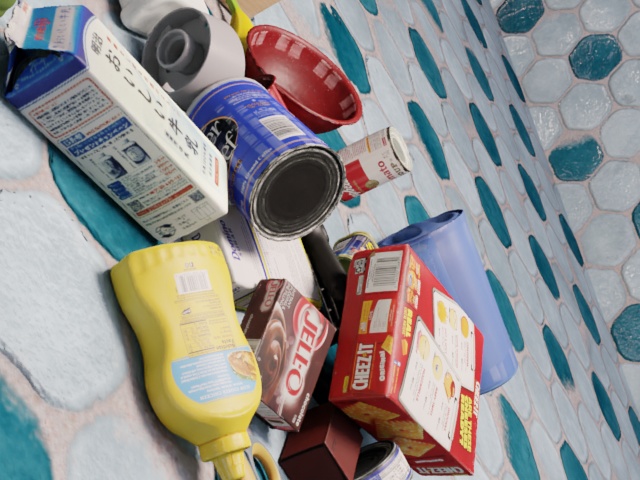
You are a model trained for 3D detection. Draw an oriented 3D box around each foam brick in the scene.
[{"bbox_3d":[0.002,0.196,1.003,0.053,0.051,0.078,59,21,-15],"label":"foam brick"}]

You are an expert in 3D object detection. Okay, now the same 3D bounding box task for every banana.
[{"bbox_3d":[-0.108,-0.226,1.243,0.069,0.037,0.197,40,25,-13],"label":"banana"}]

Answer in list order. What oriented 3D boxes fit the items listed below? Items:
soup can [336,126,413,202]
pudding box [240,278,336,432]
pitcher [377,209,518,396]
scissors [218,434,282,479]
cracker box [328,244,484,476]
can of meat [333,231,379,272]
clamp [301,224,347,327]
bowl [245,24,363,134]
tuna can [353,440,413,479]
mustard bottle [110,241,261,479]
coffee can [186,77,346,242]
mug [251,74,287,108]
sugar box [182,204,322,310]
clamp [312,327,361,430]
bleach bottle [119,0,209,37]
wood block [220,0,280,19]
[{"bbox_3d":[0.063,-0.101,1.419,0.068,0.102,0.068,51,25,-35],"label":"soup can"},{"bbox_3d":[-0.037,0.104,0.970,0.090,0.039,0.113,46,56,-39],"label":"pudding box"},{"bbox_3d":[0.176,0.091,1.448,0.149,0.145,0.243,-29,98,-36],"label":"pitcher"},{"bbox_3d":[-0.079,0.149,0.910,0.096,0.016,0.202,15,53,-65],"label":"scissors"},{"bbox_3d":[0.094,0.128,1.086,0.213,0.072,0.164,47,44,-47],"label":"cracker box"},{"bbox_3d":[0.046,0.050,1.273,0.102,0.058,0.083,61,23,-9],"label":"can of meat"},{"bbox_3d":[-0.008,0.001,1.163,0.164,0.036,0.210,95,-27,-75],"label":"clamp"},{"bbox_3d":[-0.030,-0.173,1.225,0.162,0.055,0.162,29,32,-21],"label":"bowl"},{"bbox_3d":[0.044,0.228,1.020,0.034,0.086,0.086,61,21,-6],"label":"tuna can"},{"bbox_3d":[-0.096,0.098,0.850,0.096,0.058,0.191,-6,72,-44],"label":"mustard bottle"},{"bbox_3d":[-0.055,-0.078,1.009,0.140,0.103,0.102,45,3,42],"label":"coffee can"},{"bbox_3d":[-0.076,-0.110,1.126,0.117,0.093,0.081,-50,122,-38],"label":"mug"},{"bbox_3d":[-0.066,0.022,1.043,0.176,0.048,0.093,20,46,-58],"label":"sugar box"},{"bbox_3d":[-0.010,0.130,1.068,0.171,0.039,0.120,23,41,-53],"label":"clamp"},{"bbox_3d":[-0.198,-0.332,1.102,0.102,0.068,0.251,8,58,-67],"label":"bleach bottle"},{"bbox_3d":[-0.122,-0.373,1.292,0.205,0.091,0.090,41,30,-47],"label":"wood block"}]
